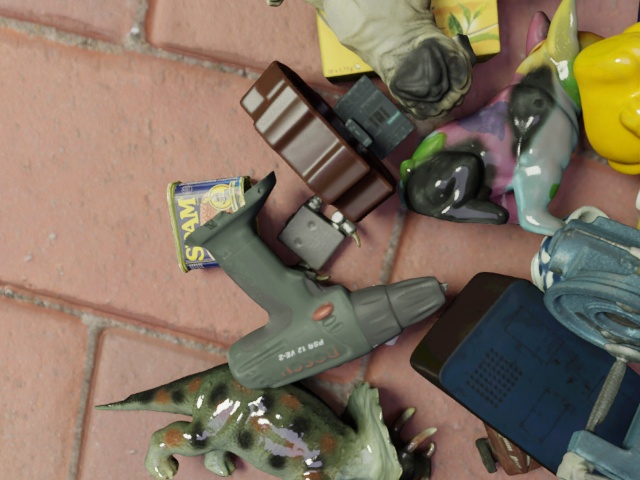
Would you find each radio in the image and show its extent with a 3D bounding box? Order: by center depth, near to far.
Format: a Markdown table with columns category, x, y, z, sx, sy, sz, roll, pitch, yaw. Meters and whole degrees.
| category | x | y | z | sx | sy | sz | roll | pitch | yaw |
| --- | --- | --- | --- | --- | --- | --- | --- | --- | --- |
| radio | 0.218 | 0.141 | 0.538 | 0.229 | 0.073 | 0.131 | 38 | 85 | -13 |

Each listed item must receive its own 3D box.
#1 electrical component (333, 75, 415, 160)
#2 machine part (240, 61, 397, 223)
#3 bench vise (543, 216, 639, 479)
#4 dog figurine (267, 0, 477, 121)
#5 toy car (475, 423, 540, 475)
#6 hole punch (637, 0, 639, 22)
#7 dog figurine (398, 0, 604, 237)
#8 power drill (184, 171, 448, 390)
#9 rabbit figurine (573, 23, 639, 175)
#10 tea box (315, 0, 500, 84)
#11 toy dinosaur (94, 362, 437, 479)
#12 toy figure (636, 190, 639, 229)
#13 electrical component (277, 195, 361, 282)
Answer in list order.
| category | x | y | z | sx | sy | sz | roll | pitch | yaw |
| --- | --- | --- | --- | --- | --- | --- | --- | --- | --- |
| electrical component | 0.052 | -0.120 | 0.528 | 0.075 | 0.119 | 0.048 | 45 | 102 | 0 |
| machine part | 0.001 | -0.092 | 0.515 | 0.056 | 0.179 | 0.179 | -42 | 93 | 13 |
| bench vise | 0.264 | 0.090 | 0.411 | 0.224 | 0.128 | 0.240 | 30 | 75 | 16 |
| dog figurine | 0.072 | -0.217 | 0.460 | 0.190 | 0.121 | 0.172 | 30 | 104 | -13 |
| toy car | 0.200 | 0.175 | 0.599 | 0.089 | 0.053 | 0.202 | -19 | 96 | 6 |
| hole punch | 0.364 | -0.231 | 0.497 | 0.142 | 0.092 | 0.116 | 9 | 64 | 7 |
| dog figurine | 0.182 | -0.121 | 0.520 | 0.192 | 0.108 | 0.219 | 9 | 97 | 0 |
| power drill | -0.018 | 0.035 | 0.538 | 0.232 | 0.086 | 0.207 | -33 | 105 | 12 |
| rabbit figurine | 0.306 | -0.100 | 0.419 | 0.122 | 0.173 | 0.162 | -20 | 106 | -35 |
| tea box | 0.084 | -0.216 | 0.532 | 0.170 | 0.068 | 0.098 | -7 | 99 | 9 |
| toy dinosaur | -0.060 | 0.208 | 0.606 | 0.405 | 0.131 | 0.192 | 24 | 89 | 6 |
| toy figure | 0.349 | 0.009 | 0.519 | 0.089 | 0.082 | 0.180 | 16 | 76 | -7 |
| electrical component | -0.003 | -0.001 | 0.592 | 0.078 | 0.045 | 0.102 | 44 | 102 | -4 |
